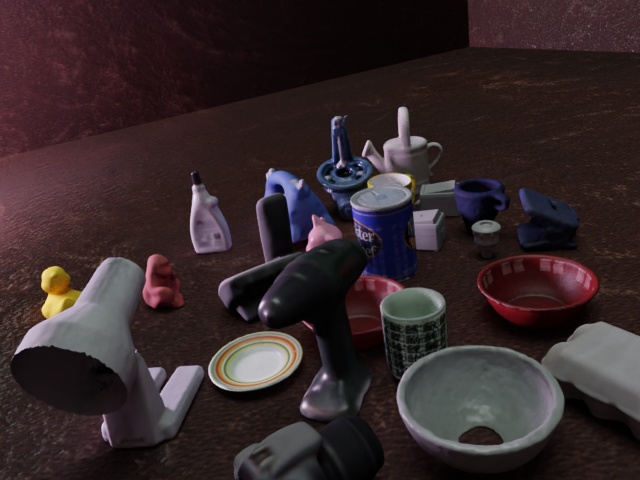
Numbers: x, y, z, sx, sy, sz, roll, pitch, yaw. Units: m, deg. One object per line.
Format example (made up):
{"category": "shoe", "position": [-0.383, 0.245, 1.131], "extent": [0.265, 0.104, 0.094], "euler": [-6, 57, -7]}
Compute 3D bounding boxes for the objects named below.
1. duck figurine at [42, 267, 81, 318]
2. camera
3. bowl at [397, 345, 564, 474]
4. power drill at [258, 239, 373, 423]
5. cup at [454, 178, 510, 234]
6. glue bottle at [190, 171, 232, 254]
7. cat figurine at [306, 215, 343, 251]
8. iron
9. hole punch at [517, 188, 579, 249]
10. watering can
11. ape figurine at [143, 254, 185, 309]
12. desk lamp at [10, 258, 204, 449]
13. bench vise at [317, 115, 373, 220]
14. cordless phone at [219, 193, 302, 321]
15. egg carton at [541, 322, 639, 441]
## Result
{"category": "duck figurine", "position": [-0.463, 0.091, 1.019], "extent": [0.078, 0.086, 0.104], "euler": [-24, 28, -29]}
{"category": "camera", "position": [0.002, 0.226, 0.542], "extent": [0.137, 0.101, 0.142], "euler": [-24, 28, -29]}
{"category": "bowl", "position": [0.166, 0.187, 0.602], "extent": [0.167, 0.075, 0.167], "euler": [-7, 24, 4]}
{"category": "power drill", "position": [0.005, 0.105, 0.676], "extent": [0.075, 0.209, 0.230], "euler": [1, 26, 21]}
{"category": "cup", "position": [0.305, -0.055, 1.059], "extent": [0.092, 0.095, 0.117], "euler": [-21, 27, -25]}
{"category": "glue bottle", "position": [-0.232, -0.057, 1.156], "extent": [0.078, 0.173, 0.037], "euler": [-5, 25, 9]}
{"category": "cat figurine", "position": [0.009, 0.004, 1.006], "extent": [0.067, 0.118, 0.127], "euler": [-8, 24, 3]}
{"category": "iron", "position": [-0.072, -0.085, 1.201], "extent": [0.119, 0.142, 0.257], "euler": [-19, 26, -21]}
{"category": "hole punch", "position": [0.399, -0.043, 1.004], "extent": [0.101, 0.091, 0.109], "euler": [-3, 25, 13]}
{"category": "watering can", "position": [0.187, -0.203, 1.305], "extent": [0.173, 0.194, 0.100], "euler": [-15, 25, -12]}
{"category": "ape figurine", "position": [-0.274, 0.069, 0.993], "extent": [0.076, 0.092, 0.078], "euler": [-1, 26, 17]}
{"category": "desk lamp", "position": [-0.238, 0.142, 0.673], "extent": [0.117, 0.214, 0.203], "euler": [-5, 25, 10]}
{"category": "bench vise", "position": [0.039, -0.174, 1.262], "extent": [0.122, 0.220, 0.207], "euler": [-16, 25, -14]}
{"category": "cordless phone", "position": [-0.100, 0.022, 0.922], "extent": [0.148, 0.185, 0.093], "euler": [-22, 27, -26]}
{"category": "egg carton", "position": [0.329, 0.152, 0.629], "extent": [0.107, 0.069, 0.149], "euler": [-24, 28, -29]}
